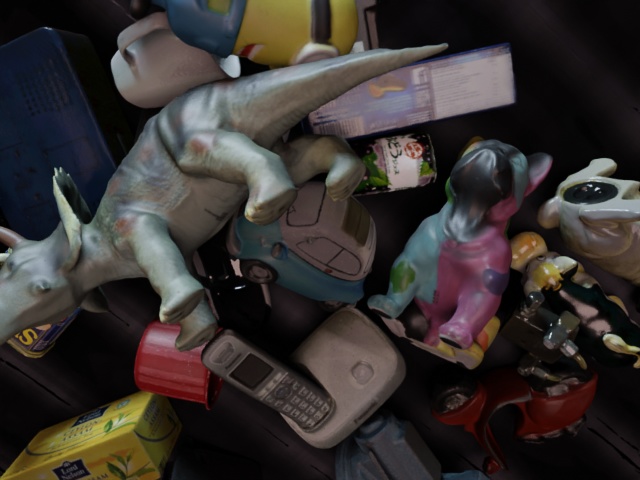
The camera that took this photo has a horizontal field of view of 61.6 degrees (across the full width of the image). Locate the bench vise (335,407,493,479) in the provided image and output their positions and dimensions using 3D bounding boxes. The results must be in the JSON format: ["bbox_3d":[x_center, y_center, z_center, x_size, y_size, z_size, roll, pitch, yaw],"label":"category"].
[{"bbox_3d":[0.073,0.300,0.619,0.241,0.129,0.223,-29,114,29],"label":"bench vise"}]

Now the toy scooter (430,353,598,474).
[{"bbox_3d":[0.222,0.199,0.606,0.184,0.075,0.135,-14,104,8],"label":"toy scooter"}]

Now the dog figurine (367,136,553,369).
[{"bbox_3d":[0.152,0.006,0.542,0.109,0.191,0.219,23,78,29],"label":"dog figurine"}]

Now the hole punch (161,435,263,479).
[{"bbox_3d":[-0.133,0.309,0.616,0.116,0.142,0.092,25,108,-18],"label":"hole punch"}]

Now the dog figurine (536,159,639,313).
[{"bbox_3d":[0.320,0.023,0.549,0.173,0.121,0.190,-3,121,25],"label":"dog figurine"}]

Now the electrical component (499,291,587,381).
[{"bbox_3d":[0.219,0.099,0.532,0.078,0.102,0.045,31,63,10],"label":"electrical component"}]

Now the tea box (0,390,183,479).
[{"bbox_3d":[-0.255,0.241,0.612,0.170,0.098,0.068,-24,104,5],"label":"tea box"}]

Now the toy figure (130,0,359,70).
[{"bbox_3d":[-0.055,-0.185,0.429,0.180,0.082,0.089,15,110,-18],"label":"toy figure"}]

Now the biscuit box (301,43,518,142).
[{"bbox_3d":[0.080,-0.139,0.524,0.203,0.063,0.059,-11,105,4],"label":"biscuit box"}]

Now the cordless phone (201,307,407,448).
[{"bbox_3d":[-0.016,0.118,0.556,0.184,0.089,0.146,37,103,-26],"label":"cordless phone"}]

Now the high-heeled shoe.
[{"bbox_3d":[-0.117,-0.018,0.573,0.086,0.145,0.249,-22,75,3],"label":"high-heeled shoe"}]

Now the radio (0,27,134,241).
[{"bbox_3d":[-0.257,-0.078,0.541,0.131,0.073,0.229,-19,102,6],"label":"radio"}]

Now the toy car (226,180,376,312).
[{"bbox_3d":[-0.001,-0.002,0.516,0.161,0.109,0.103,32,143,-23],"label":"toy car"}]

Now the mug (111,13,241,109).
[{"bbox_3d":[-0.144,-0.167,0.499,0.107,0.109,0.080,-22,88,19],"label":"mug"}]

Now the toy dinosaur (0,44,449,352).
[{"bbox_3d":[-0.104,-0.051,0.439,0.405,0.131,0.192,-44,73,1],"label":"toy dinosaur"}]

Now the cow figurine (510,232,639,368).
[{"bbox_3d":[0.261,0.065,0.558,0.167,0.098,0.068,39,108,-9],"label":"cow figurine"}]

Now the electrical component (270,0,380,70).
[{"bbox_3d":[-0.003,-0.219,0.506,0.115,0.058,0.134,-10,104,1],"label":"electrical component"}]
